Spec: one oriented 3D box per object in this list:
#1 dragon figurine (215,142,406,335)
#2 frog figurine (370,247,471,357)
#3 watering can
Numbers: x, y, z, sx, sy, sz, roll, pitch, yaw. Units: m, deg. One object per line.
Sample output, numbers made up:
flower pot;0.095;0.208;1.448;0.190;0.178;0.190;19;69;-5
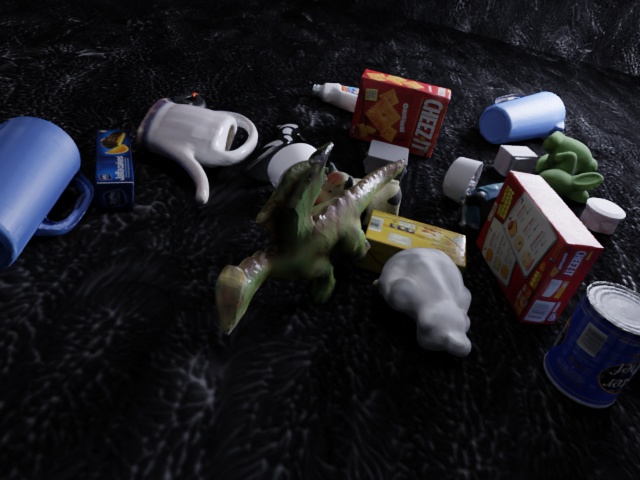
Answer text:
dragon figurine;0.002;-0.035;0.704;0.123;0.238;0.416;34;70;16
frog figurine;0.158;0.086;0.735;0.136;0.121;0.162;20;18;-24
watering can;-0.250;-0.185;0.997;0.224;0.101;0.355;13;34;3
